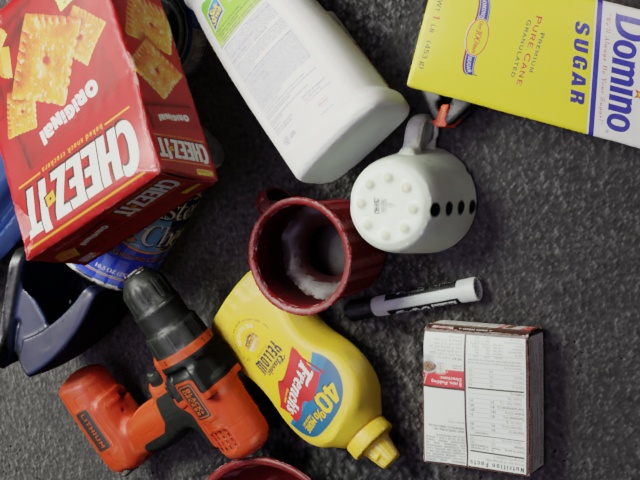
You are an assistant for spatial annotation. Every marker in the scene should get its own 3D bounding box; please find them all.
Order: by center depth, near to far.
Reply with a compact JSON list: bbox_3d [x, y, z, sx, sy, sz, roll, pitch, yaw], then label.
[{"bbox_3d":[0.072,0.049,0.863,0.121,0.020,0.020,-12,89,30],"label":"marker"}]

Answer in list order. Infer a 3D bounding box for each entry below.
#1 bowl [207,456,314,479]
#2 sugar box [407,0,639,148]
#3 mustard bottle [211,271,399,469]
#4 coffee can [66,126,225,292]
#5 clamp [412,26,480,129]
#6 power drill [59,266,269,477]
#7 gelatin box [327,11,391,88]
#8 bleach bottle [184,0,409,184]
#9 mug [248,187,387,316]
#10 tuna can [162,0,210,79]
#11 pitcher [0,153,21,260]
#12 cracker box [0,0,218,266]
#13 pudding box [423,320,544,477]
[{"bbox_3d":[-0.032,0.260,0.925,0.162,0.055,0.162,3,97,29],"label":"bowl"},{"bbox_3d":[0.159,-0.131,0.753,0.176,0.048,0.093,16,104,12],"label":"sugar box"},{"bbox_3d":[-0.006,0.115,0.892,0.192,0.058,0.096,45,124,17],"label":"mustard bottle"},{"bbox_3d":[-0.161,-0.040,0.938,0.103,0.102,0.140,40,113,20],"label":"coffee can"},{"bbox_3d":[0.123,-0.168,0.801,0.120,0.039,0.171,8,99,33],"label":"clamp"},{"bbox_3d":[-0.151,0.125,0.939,0.188,0.057,0.184,-27,98,43],"label":"power drill"},{"bbox_3d":[0.004,-0.132,0.876,0.073,0.030,0.089,-42,75,26],"label":"gelatin box"},{"bbox_3d":[-0.038,-0.170,0.845,0.103,0.068,0.251,-42,69,25],"label":"bleach bottle"},{"bbox_3d":[-0.006,0.001,0.866,0.117,0.081,0.093,45,114,18],"label":"mug"},{"bbox_3d":[-0.141,-0.184,0.951,0.086,0.033,0.086,3,97,29],"label":"tuna can"},{"bbox_3d":[-0.317,-0.051,1.009,0.145,0.149,0.243,43,118,-1],"label":"pitcher"},{"bbox_3d":[-0.186,-0.109,0.848,0.164,0.071,0.214,-29,70,32],"label":"cracker box"},{"bbox_3d":[0.127,0.122,0.830,0.090,0.039,0.113,2,98,30],"label":"pudding box"}]
